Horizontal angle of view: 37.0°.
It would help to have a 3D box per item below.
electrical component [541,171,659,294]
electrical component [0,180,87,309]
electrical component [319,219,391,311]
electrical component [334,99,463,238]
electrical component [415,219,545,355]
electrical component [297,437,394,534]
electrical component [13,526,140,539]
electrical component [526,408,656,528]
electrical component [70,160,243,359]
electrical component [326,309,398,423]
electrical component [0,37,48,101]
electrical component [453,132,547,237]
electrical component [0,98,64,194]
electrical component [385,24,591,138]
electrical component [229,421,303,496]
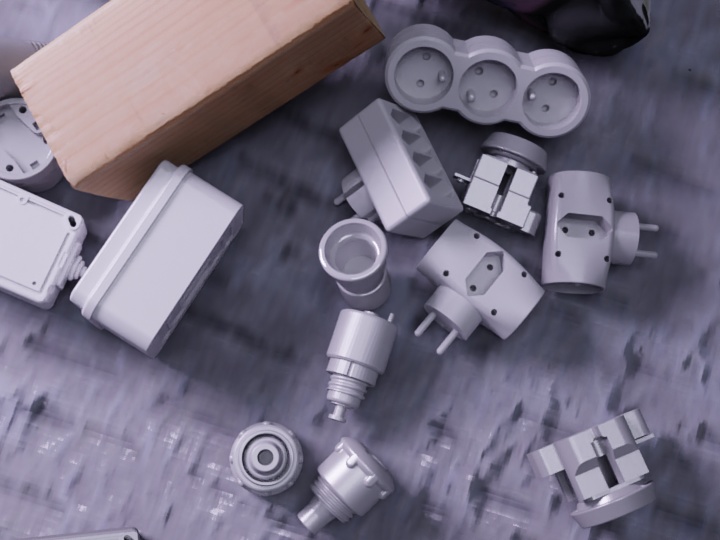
[{"bbox_3d":[0.165,-0.023,0.735,0.079,0.043,0.077,6,79,-3],"label":"electrical component"},{"bbox_3d":[-0.222,-0.016,0.700,0.096,0.061,0.061,24,79,-7],"label":"electrical component"},{"bbox_3d":[0.000,0.000,0.707,0.044,0.065,0.044,-3,65,7],"label":"electrical component"},{"bbox_3d":[0.014,-0.057,0.726,0.076,0.047,0.083,-35,67,27],"label":"electrical component"},{"bbox_3d":[0.069,0.020,0.720,0.077,0.043,0.079,39,79,4],"label":"electrical component"},{"bbox_3d":[-0.012,0.142,0.691,0.062,0.048,0.048,-44,85,-3],"label":"electrical component"},{"bbox_3d":[-0.169,0.193,0.664,0.096,0.061,0.061,-3,80,-13],"label":"electrical component"},{"bbox_3d":[0.157,0.131,0.698,0.078,0.058,0.057,-21,79,-8],"label":"electrical component"},{"bbox_3d":[-0.129,-0.006,0.693,0.057,0.078,0.113,32,79,-1],"label":"electrical component"},{"bbox_3d":[-0.003,0.062,0.708,0.040,0.040,0.078,18,78,-1],"label":"electrical component"},{"bbox_3d":[-0.234,-0.132,0.714,0.043,0.081,0.043,4,97,32],"label":"electrical component"},{"bbox_3d":[0.099,-0.061,0.737,0.066,0.048,0.055,23,86,0],"label":"electrical component"},{"bbox_3d":[-0.223,-0.080,0.715,0.055,0.047,0.055,1,79,-4],"label":"electrical component"},{"bbox_3d":[0.086,-0.135,0.741,0.138,0.073,0.052,11,115,-3],"label":"electrical component"},{"bbox_3d":[-0.060,0.119,0.682,0.048,0.062,0.048,1,79,-4],"label":"electrical component"}]
